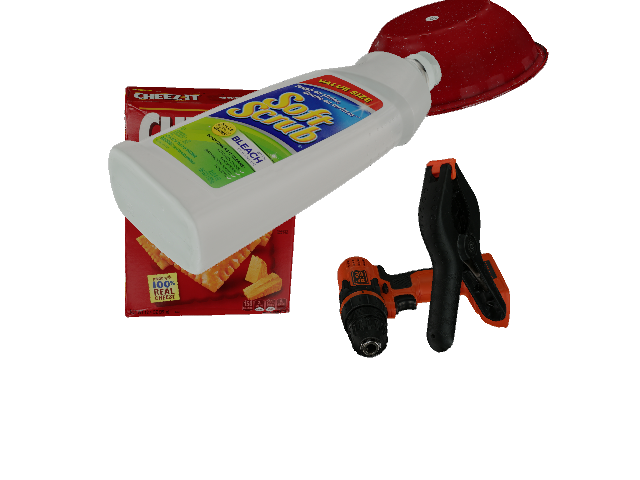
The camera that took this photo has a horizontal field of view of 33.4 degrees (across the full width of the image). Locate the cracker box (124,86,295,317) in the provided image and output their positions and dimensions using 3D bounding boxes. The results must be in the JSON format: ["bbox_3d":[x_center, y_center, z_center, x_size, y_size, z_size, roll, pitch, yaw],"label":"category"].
[{"bbox_3d":[-0.106,-0.035,1.026,0.164,0.214,0.072,0,20,-10],"label":"cracker box"}]

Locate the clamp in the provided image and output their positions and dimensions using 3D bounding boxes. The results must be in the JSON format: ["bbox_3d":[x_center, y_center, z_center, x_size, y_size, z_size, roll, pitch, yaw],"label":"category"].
[{"bbox_3d":[0.118,0.015,0.968,0.039,0.171,0.120,-10,14,34],"label":"clamp"}]

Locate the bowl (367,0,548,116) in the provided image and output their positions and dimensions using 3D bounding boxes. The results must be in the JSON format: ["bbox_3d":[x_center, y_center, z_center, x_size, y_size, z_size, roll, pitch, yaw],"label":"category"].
[{"bbox_3d":[0.099,-0.156,0.868,0.162,0.055,0.162,-15,24,7],"label":"bowl"}]

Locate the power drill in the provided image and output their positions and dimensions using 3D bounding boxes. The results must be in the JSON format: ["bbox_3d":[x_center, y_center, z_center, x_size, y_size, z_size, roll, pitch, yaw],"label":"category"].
[{"bbox_3d":[0.114,0.068,1.202,0.187,0.057,0.184,-3,28,-3],"label":"power drill"}]

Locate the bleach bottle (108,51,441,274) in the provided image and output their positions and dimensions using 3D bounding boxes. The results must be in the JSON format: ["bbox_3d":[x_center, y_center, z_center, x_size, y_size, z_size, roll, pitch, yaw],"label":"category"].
[{"bbox_3d":[-0.017,-0.075,0.748,0.250,0.068,0.103,-33,56,-29],"label":"bleach bottle"}]
